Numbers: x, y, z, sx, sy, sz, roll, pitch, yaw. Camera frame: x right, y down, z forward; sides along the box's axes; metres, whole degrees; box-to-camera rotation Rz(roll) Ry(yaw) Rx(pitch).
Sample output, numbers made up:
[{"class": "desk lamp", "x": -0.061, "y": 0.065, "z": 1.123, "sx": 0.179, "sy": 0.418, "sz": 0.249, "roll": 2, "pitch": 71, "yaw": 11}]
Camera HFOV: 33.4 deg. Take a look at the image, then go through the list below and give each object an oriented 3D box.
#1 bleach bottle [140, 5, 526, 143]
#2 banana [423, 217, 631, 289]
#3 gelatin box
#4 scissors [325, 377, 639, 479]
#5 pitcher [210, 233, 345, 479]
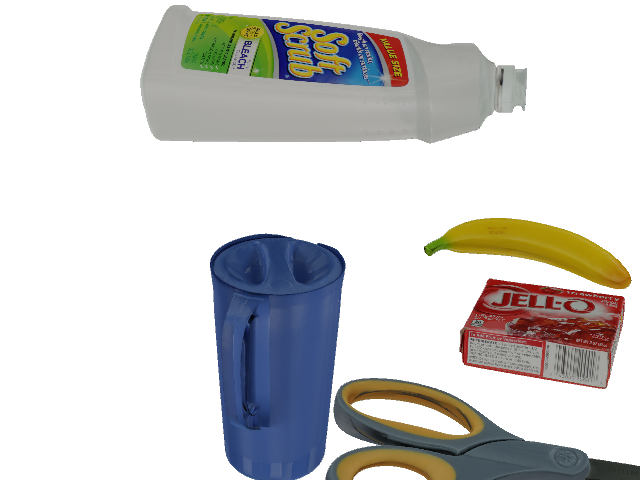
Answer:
[{"class": "bleach bottle", "x": 0.012, "y": -0.110, "z": 0.724, "sx": 0.251, "sy": 0.102, "sz": 0.068, "roll": 3, "pitch": -44, "yaw": 10}, {"class": "banana", "x": 0.205, "y": 0.010, "z": 1.038, "sx": 0.198, "sy": 0.037, "sz": 0.069, "roll": 8, "pitch": 47, "yaw": 22}, {"class": "gelatin box", "x": 0.138, "y": 0.055, "z": 0.658, "sx": 0.089, "sy": 0.030, "sz": 0.073, "roll": 8, "pitch": 25, "yaw": 20}, {"class": "scissors", "x": 0.090, "y": 0.105, "z": 0.449, "sx": 0.202, "sy": 0.016, "sz": 0.096, "roll": 16, "pitch": 33, "yaw": 24}, {"class": "pitcher", "x": -0.050, "y": 0.128, "z": 1.089, "sx": 0.149, "sy": 0.243, "sz": 0.145, "roll": -10, "pitch": 28, "yaw": -23}]
